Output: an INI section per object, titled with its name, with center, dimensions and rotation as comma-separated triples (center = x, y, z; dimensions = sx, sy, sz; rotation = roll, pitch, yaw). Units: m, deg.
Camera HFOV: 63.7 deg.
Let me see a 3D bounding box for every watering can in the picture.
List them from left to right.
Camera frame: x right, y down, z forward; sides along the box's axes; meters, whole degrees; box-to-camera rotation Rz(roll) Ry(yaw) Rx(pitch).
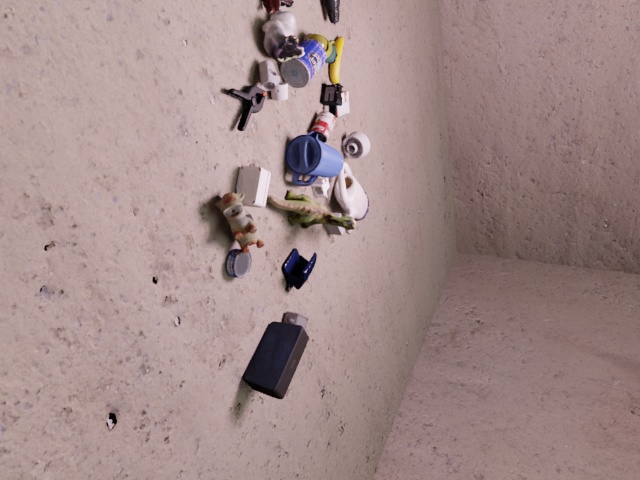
[watering can]
center = 0.124, -0.143, 2.046
dimensions = 0.221, 0.103, 0.355
rotation = 46, 34, -55

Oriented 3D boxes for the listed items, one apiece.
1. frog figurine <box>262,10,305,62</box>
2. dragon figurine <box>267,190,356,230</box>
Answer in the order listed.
[frog figurine]
center = -0.122, -0.623, 1.550
dimensions = 0.137, 0.121, 0.162
rotation = 6, 54, -55
[dragon figurine]
center = 0.005, -0.087, 1.730
dimensions = 0.409, 0.243, 0.122
rotation = 9, 93, -65
